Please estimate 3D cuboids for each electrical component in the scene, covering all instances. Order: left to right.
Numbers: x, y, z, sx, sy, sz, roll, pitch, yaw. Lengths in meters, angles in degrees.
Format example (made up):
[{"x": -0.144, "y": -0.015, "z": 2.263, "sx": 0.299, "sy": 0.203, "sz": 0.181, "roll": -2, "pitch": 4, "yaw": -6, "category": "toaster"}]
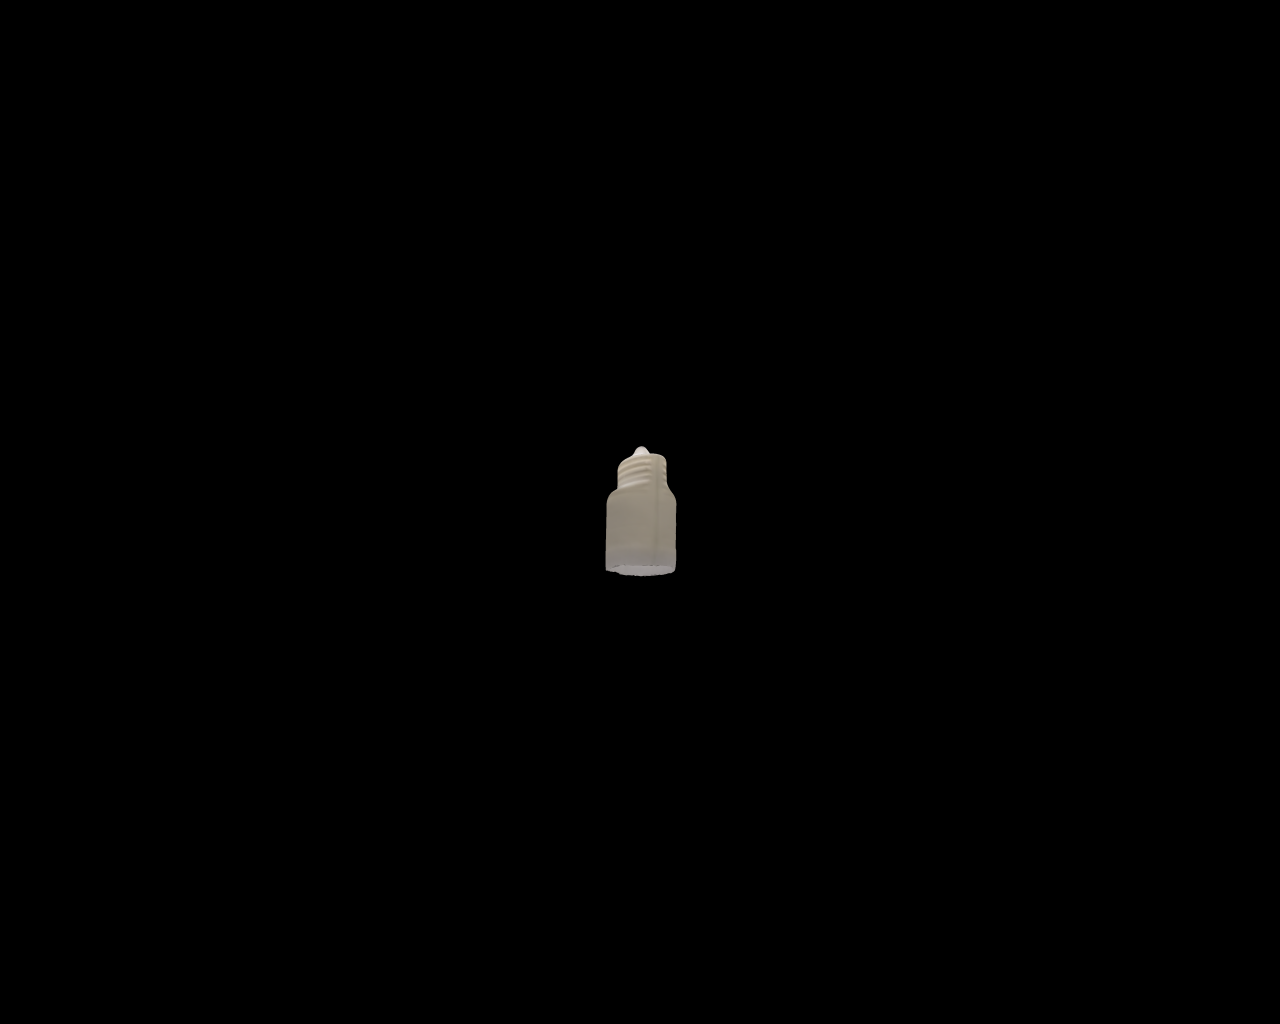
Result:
[{"x": 0.001, "y": -0.003, "z": 0.650, "sx": 0.043, "sy": 0.081, "sz": 0.043, "roll": 0, "pitch": -14, "yaw": 0, "category": "electrical component"}]
